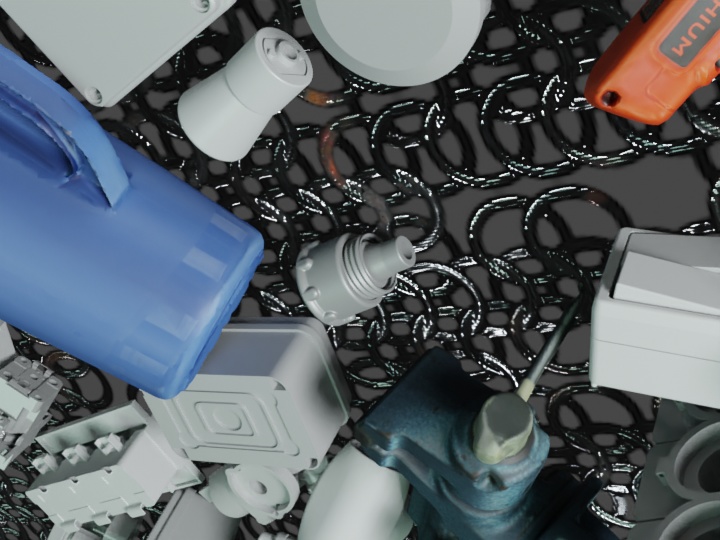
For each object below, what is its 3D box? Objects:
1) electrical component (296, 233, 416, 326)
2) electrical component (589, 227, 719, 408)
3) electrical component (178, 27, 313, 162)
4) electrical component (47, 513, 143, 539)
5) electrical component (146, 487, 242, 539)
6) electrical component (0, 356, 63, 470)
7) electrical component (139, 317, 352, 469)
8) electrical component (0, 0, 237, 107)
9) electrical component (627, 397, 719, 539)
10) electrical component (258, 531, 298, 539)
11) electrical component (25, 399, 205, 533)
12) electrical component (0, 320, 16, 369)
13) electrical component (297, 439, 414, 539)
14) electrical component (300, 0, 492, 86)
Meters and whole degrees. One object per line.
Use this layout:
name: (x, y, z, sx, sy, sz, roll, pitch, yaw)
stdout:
electrical component: (0.000, 0.000, 0.576, 0.062, 0.048, 0.048, -23, 114, 32)
electrical component: (0.159, 0.021, 0.496, 0.096, 0.061, 0.061, 10, 131, 21)
electrical component: (-0.054, -0.089, 0.532, 0.044, 0.044, 0.065, 45, 129, -12)
electrical component: (-0.213, 0.214, 0.858, 0.057, 0.058, 0.078, 26, 135, 1)
electrical component: (-0.141, 0.238, 0.805, 0.056, 0.108, 0.108, 25, 134, 3)
electrical component: (-0.249, 0.100, 0.770, 0.042, 0.081, 0.063, 32, 106, -2)
electrical component: (-0.070, 0.073, 0.664, 0.113, 0.057, 0.078, -1, 126, 29)
electrical component: (-0.117, -0.149, 0.502, 0.109, 0.056, 0.108, -27, 111, 40)
electrical component: (0.180, 0.106, 0.495, 0.089, 0.150, 0.061, -19, 117, 38)
electrical component: (-0.057, 0.244, 0.752, 0.057, 0.113, 0.078, 18, 165, 9)
electrical component: (-0.183, 0.145, 0.779, 0.121, 0.063, 0.078, -21, 115, 38)
electrical component: (-0.289, 0.046, 0.754, 0.054, 0.059, 0.095, 13, 132, 18)
electrical component: (0.008, 0.155, 0.689, 0.079, 0.077, 0.043, 22, -173, -44)
electrical component: (0.019, -0.123, 0.456, 0.080, 0.051, 0.080, 14, 132, 17)
